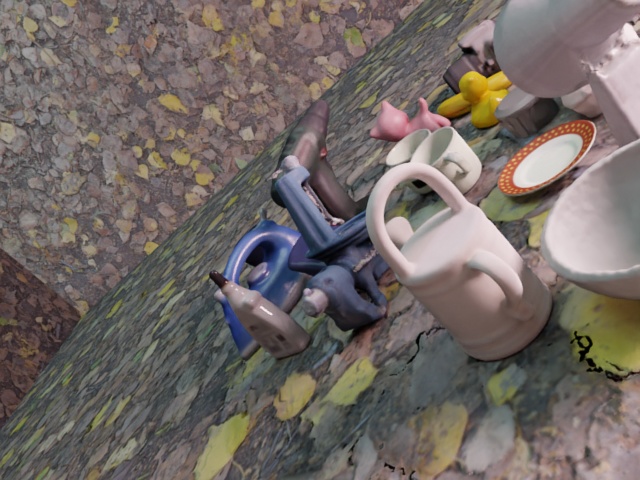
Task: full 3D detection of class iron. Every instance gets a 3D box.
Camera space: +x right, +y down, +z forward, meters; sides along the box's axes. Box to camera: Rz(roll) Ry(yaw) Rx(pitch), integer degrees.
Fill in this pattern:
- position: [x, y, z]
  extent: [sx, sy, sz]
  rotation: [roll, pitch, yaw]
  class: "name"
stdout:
- position: [-0.112, 0.066, 1.011]
  extent: [0.118, 0.142, 0.259]
  rotation: [-23, 28, 50]
  class: "iron"

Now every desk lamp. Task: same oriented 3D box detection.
- position: [0.283, -0.169, 0.537]
  extent: [0.118, 0.214, 0.203]
  rotation: [-45, 17, -1]
  class: "desk lamp"

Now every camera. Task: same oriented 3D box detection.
- position: [0.299, -0.351, 1.108]
  extent: [0.136, 0.101, 0.143]
  rotation: [-39, 18, 17]
  class: "camera"

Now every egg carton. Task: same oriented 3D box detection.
- position: [0.358, -0.225, 0.738]
  extent: [0.107, 0.069, 0.150]
  rotation: [-32, 21, 35]
  class: "egg carton"

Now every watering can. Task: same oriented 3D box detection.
- position: [0.113, 0.014, 0.534]
  extent: [0.172, 0.194, 0.101]
  rotation: [-17, 32, 55]
  class: "watering can"

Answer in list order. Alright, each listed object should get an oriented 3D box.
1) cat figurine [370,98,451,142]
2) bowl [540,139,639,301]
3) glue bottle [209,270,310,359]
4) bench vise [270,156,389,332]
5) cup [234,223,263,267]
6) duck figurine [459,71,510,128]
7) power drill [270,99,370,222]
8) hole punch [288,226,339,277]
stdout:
- position: [0.163, -0.221, 1.090]
  extent: [0.127, 0.118, 0.067]
  rotation: [-29, 23, 41]
  class: "cat figurine"
- position: [0.265, -0.010, 0.447]
  extent: [0.167, 0.075, 0.167]
  rotation: [-39, 18, 16]
  class: "bowl"
- position: [-0.096, 0.104, 0.836]
  extent: [0.078, 0.173, 0.037]
  rotation: [-26, 25, 44]
  class: "glue bottle"
- position: [0.016, -0.004, 0.752]
  extent: [0.121, 0.220, 0.207]
  rotation: [-37, 19, 23]
  class: "bench vise"
- position: [-0.113, 0.022, 1.195]
  extent: [0.117, 0.095, 0.092]
  rotation: [-18, 31, 55]
  class: "cup"
- position: [0.267, -0.240, 0.950]
  extent: [0.077, 0.086, 0.104]
  rotation: [-42, 18, 8]
  class: "duck figurine"
- position: [0.014, -0.118, 1.037]
  extent: [0.075, 0.209, 0.230]
  rotation: [-23, 28, 49]
  class: "power drill"
- position: [0.018, 0.020, 0.910]
  extent: [0.101, 0.091, 0.109]
  rotation: [-28, 24, 43]
  class: "hole punch"
